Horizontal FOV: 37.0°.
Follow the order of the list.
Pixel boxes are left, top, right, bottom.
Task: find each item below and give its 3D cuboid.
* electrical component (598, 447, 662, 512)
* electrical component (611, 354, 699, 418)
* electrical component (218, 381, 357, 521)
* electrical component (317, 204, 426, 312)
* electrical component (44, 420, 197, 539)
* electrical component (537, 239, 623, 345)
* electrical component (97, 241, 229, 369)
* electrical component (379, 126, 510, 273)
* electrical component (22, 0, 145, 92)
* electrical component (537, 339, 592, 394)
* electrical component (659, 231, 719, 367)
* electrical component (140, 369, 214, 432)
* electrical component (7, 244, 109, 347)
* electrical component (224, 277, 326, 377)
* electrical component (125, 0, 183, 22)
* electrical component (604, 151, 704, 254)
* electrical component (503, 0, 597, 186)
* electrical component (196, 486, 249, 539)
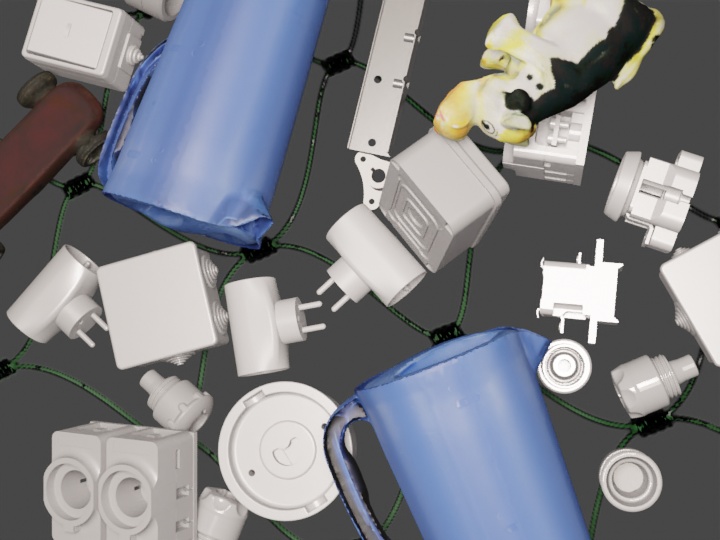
[{"bbox_3d":[0.206,0.159,0.824,0.045,0.055,0.045,-1,84,10],"label":"electrical component"},{"bbox_3d":[0.230,0.085,0.833,0.062,0.043,0.043,-24,81,6],"label":"electrical component"},{"bbox_3d":[-0.054,0.144,0.869,0.108,0.060,0.108,-1,84,10],"label":"electrical component"},{"bbox_3d":[0.000,0.000,0.882,0.079,0.043,0.077,-43,79,4],"label":"electrical component"},{"bbox_3d":[-0.191,0.222,0.860,0.105,0.060,0.186,1,92,26],"label":"electrical component"},{"bbox_3d":[0.174,0.017,0.851,0.064,0.042,0.081,5,85,12],"label":"electrical component"},{"bbox_3d":[-0.164,0.031,0.905,0.100,0.048,0.099,-15,82,8],"label":"electrical component"},{"bbox_3d":[0.064,-0.056,0.839,0.057,0.113,0.078,-36,79,-14],"label":"electrical component"},{"bbox_3d":[-0.235,-0.198,0.934,0.096,0.061,0.061,15,87,11],"label":"electrical component"},{"bbox_3d":[0.159,0.075,0.837,0.043,0.062,0.043,-1,84,10],"label":"electrical component"},{"bbox_3d":[0.289,0.017,0.827,0.100,0.048,0.099,-29,80,6],"label":"electrical component"},{"bbox_3d":[-0.157,0.109,0.900,0.062,0.048,0.048,38,92,18],"label":"electrical component"},{"bbox_3d":[-0.249,0.032,0.923,0.079,0.043,0.077,42,92,11],"label":"electrical component"},{"bbox_3d":[-0.068,0.044,0.890,0.079,0.043,0.077,-11,82,8],"label":"electrical component"},{"bbox_3d":[-0.171,-0.292,0.937,0.074,0.052,0.138,27,89,11],"label":"electrical component"},{"bbox_3d":[0.227,-0.059,0.842,0.057,0.058,0.078,20,88,8],"label":"electrical component"},{"bbox_3d":[0.156,-0.151,0.846,0.062,0.089,0.150,10,86,11],"label":"electrical component"},{"bbox_3d":[-0.120,0.213,0.882,0.043,0.043,0.062,22,90,11],"label":"electrical component"}]
